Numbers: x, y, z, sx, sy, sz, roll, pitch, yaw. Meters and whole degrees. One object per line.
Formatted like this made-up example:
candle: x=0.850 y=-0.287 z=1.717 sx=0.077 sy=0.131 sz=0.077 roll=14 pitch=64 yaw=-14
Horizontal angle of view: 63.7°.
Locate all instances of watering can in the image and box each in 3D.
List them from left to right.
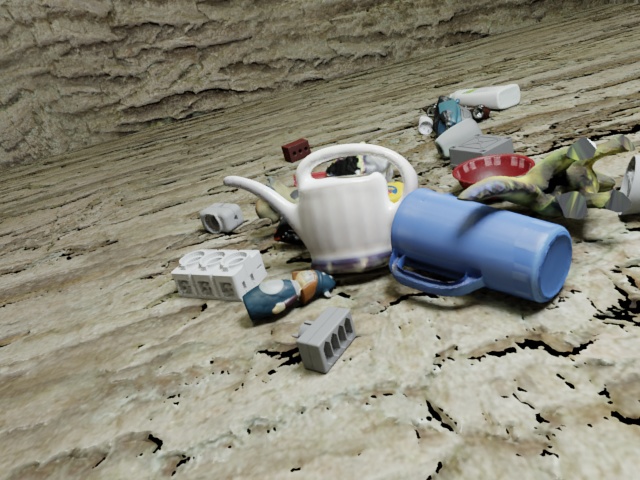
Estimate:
watering can: x=0.003 y=-0.045 z=0.901 sx=0.347 sy=0.223 sz=0.105 roll=-7 pitch=5 yaw=18

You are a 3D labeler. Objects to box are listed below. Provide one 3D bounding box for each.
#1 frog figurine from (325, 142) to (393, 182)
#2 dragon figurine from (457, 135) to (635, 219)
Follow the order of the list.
frog figurine: x=0.112 y=-0.137 z=1.177 sx=0.158 sy=0.136 sz=0.125 roll=26 pitch=17 yaw=-44
dragon figurine: x=0.348 y=-0.085 z=0.855 sx=0.411 sy=0.122 sz=0.241 roll=-6 pitch=-2 yaw=-18
